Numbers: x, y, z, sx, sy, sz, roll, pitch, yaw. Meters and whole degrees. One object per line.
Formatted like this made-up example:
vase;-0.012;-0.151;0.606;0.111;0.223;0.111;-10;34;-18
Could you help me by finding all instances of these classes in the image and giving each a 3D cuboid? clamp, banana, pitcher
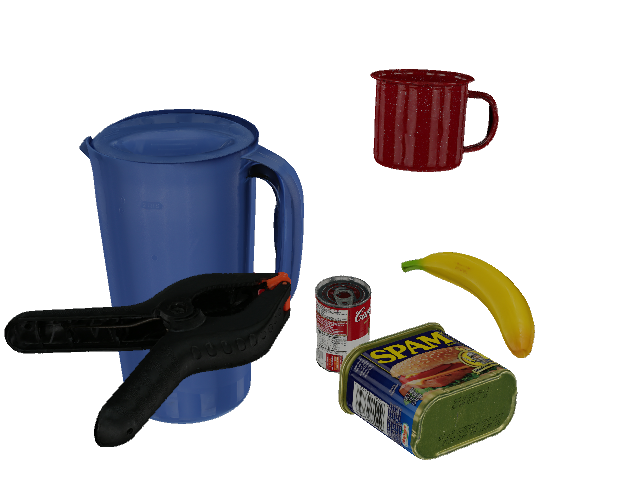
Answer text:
clamp;-0.082;0.060;0.614;0.171;0.039;0.120;-16;41;-26
banana;0.169;0.058;1.118;0.069;0.037;0.198;-38;40;-13
pitcher;-0.103;0.024;0.865;0.144;0.243;0.149;-11;26;-22

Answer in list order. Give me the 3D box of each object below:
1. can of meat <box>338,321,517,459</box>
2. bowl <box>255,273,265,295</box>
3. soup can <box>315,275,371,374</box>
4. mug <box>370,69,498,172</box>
can of meat;0.078;0.108;0.767;0.101;0.057;0.084;-13;27;-34
bowl;-0.132;0.076;1.103;0.162;0.055;0.162;5;27;-3
soup can;0.027;0.104;1.307;0.068;0.102;0.068;0;30;0
mug;0.102;-0.109;0.968;0.117;0.081;0.093;2;16;2
